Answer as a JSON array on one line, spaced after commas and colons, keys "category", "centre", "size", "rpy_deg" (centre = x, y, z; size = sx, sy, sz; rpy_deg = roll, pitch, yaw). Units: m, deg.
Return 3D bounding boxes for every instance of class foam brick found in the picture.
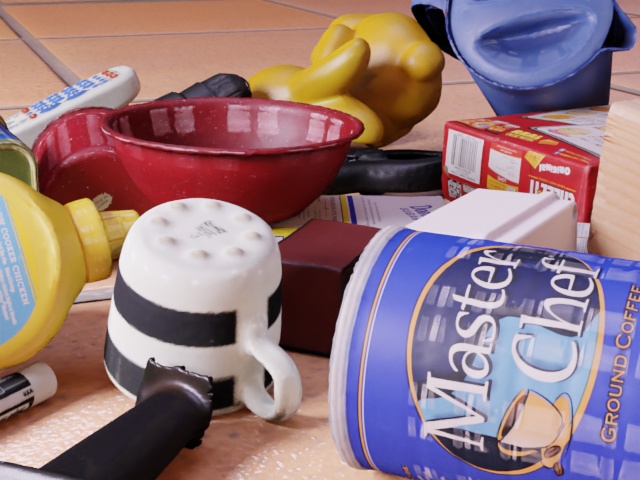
[{"category": "foam brick", "centre": [0.003, 0.025, 0.591], "size": [0.051, 0.053, 0.078], "rpy_deg": [8, 20, 22]}]

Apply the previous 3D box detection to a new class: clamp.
[{"category": "clamp", "centre": [0.034, -0.059, 0.886], "size": [0.171, 0.039, 0.120], "rpy_deg": [-2, 21, -16]}]

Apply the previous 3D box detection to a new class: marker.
[{"category": "marker", "centre": [-0.163, 0.082, 0.461], "size": [0.020, 0.020, 0.120], "rpy_deg": [11, 20, 30]}]

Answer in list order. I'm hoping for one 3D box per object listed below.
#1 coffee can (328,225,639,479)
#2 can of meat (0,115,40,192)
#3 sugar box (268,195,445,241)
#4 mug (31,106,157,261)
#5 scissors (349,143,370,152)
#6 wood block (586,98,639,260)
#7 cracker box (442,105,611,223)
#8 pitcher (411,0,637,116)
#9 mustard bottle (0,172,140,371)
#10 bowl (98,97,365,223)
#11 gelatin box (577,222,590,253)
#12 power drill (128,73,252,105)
[{"category": "coffee can", "centre": [0.087, 0.053, 0.418], "size": [0.140, 0.103, 0.102], "rpy_deg": [8, 19, 23]}, {"category": "can of meat", "centre": [-0.210, -0.024, 0.663], "size": [0.057, 0.102, 0.084], "rpy_deg": [-9, 22, -27]}, {"category": "sugar box", "centre": [-0.004, 0.001, 0.681], "size": [0.176, 0.048, 0.093], "rpy_deg": [3, 17, -1]}, {"category": "mug", "centre": [-0.140, -0.032, 0.729], "size": [0.117, 0.093, 0.081], "rpy_deg": [23, 14, -23]}, {"category": "scissors", "centre": [-0.039, -0.072, 0.959], "size": [0.201, 0.016, 0.096], "rpy_deg": [-5, 18, -16]}, {"category": "wood block", "centre": [0.236, 0.000, 0.509], "size": [0.090, 0.091, 0.206], "rpy_deg": [-11, 28, -28]}, {"category": "cracker box", "centre": [0.225, -0.053, 0.816], "size": [0.213, 0.072, 0.164], "rpy_deg": [-8, 20, -28]}, {"category": "pitcher", "centre": [0.185, -0.162, 0.940], "size": [0.145, 0.149, 0.242], "rpy_deg": [-29, -18, 9]}, {"category": "mustard bottle", "centre": [-0.175, 0.018, 0.494], "size": [0.191, 0.096, 0.058], "rpy_deg": [-16, -7, -20]}, {"category": "bowl", "centre": [-0.054, -0.048, 0.659], "size": [0.162, 0.055, 0.162], "rpy_deg": [1, 18, -1]}, {"category": "gelatin box", "centre": [0.143, 0.011, 0.677], "size": [0.089, 0.030, 0.073], "rpy_deg": [5, 20, 15]}, {"category": "power drill", "centre": [-0.164, -0.093, 0.878], "size": [0.184, 0.057, 0.188], "rpy_deg": [-31, 25, -19]}]
